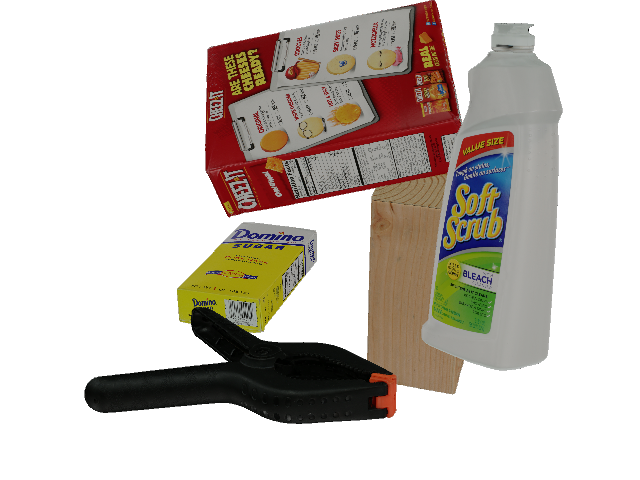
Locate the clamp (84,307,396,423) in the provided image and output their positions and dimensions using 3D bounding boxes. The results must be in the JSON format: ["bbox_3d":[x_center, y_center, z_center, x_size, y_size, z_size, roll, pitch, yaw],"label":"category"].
[{"bbox_3d":[-0.043,0.093,0.782,0.210,0.036,0.164,4,19,15],"label":"clamp"}]

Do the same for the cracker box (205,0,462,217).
[{"bbox_3d":[0.011,-0.116,0.934,0.214,0.164,0.072,-11,-42,8],"label":"cracker box"}]

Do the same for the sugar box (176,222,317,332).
[{"bbox_3d":[-0.074,0.035,1.137,0.093,0.048,0.176,7,28,17],"label":"sugar box"}]

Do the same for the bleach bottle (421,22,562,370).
[{"bbox_3d":[0.131,-0.036,0.803,0.067,0.251,0.103,-8,16,-35],"label":"bleach bottle"}]

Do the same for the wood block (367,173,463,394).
[{"bbox_3d":[0.098,0.034,1.018,0.091,0.206,0.090,9,34,14],"label":"wood block"}]
